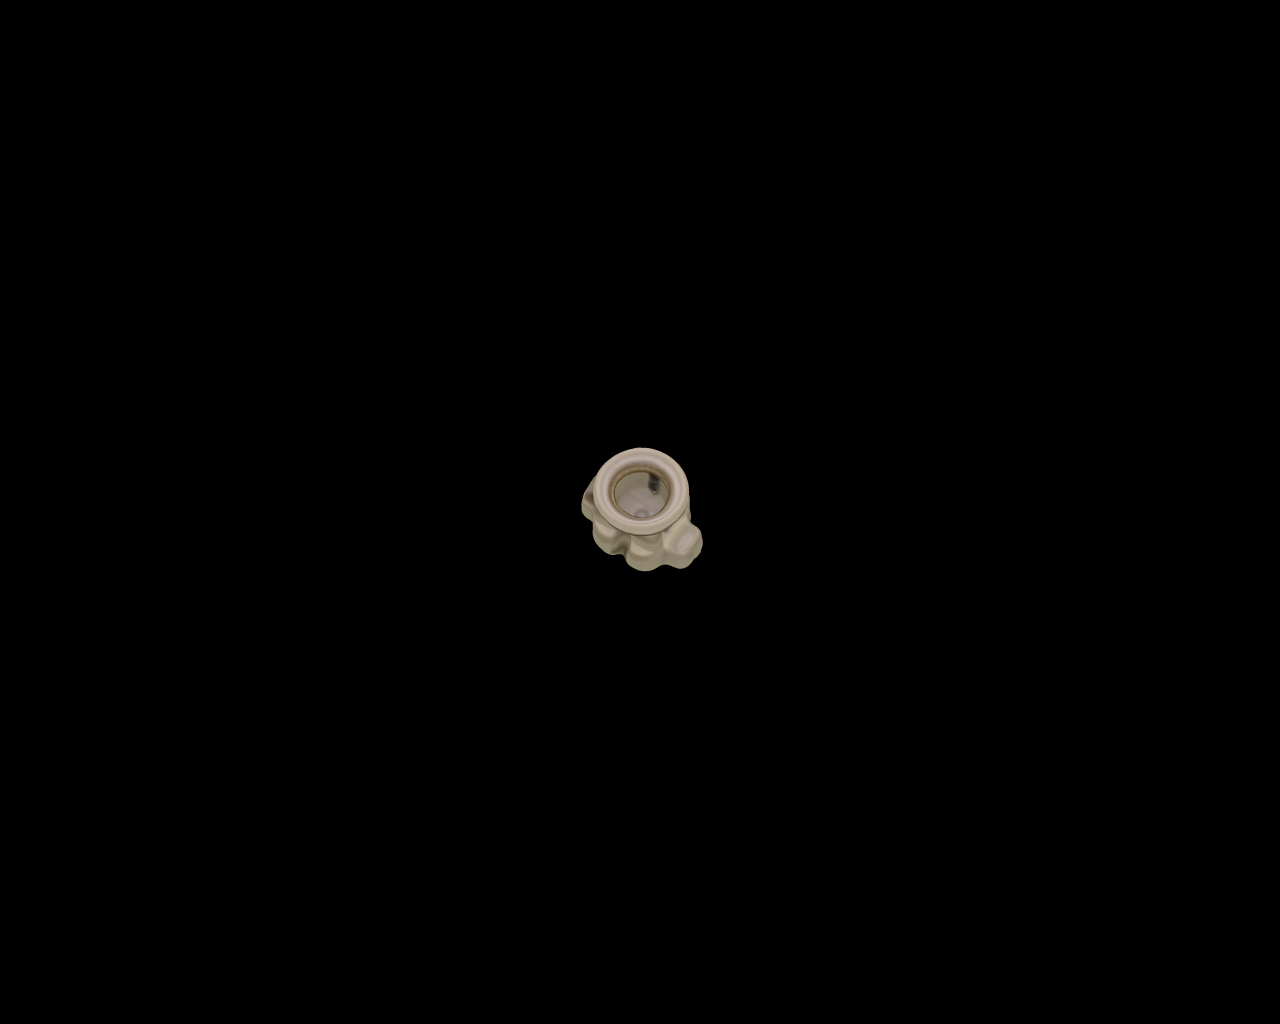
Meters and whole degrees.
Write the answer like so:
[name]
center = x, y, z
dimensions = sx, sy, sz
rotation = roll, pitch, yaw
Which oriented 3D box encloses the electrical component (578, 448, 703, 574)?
[electrical component]
center = 0.001, -0.003, 0.650
dimensions = 0.078, 0.058, 0.056
rotation = 30, -23, 14
